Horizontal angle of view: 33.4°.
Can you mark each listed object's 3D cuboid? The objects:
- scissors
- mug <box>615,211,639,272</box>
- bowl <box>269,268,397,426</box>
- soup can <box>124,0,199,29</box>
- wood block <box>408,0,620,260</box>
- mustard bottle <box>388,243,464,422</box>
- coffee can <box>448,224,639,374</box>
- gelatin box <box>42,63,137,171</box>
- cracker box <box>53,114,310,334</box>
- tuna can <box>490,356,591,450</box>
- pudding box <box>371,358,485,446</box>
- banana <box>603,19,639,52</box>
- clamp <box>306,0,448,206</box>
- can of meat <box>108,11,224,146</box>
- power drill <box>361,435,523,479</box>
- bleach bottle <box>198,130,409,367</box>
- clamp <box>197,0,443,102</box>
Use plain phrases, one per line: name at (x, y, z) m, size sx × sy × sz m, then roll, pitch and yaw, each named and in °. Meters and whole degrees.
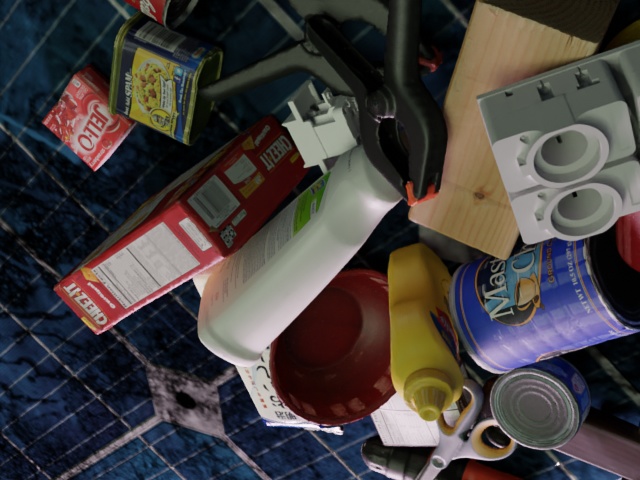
scissors at (0.139, 0.221, 1.060) m, size 0.096 × 0.016 × 0.202 m, roll 25°, pitch 128°, yaw 21°
mug at (0.258, -0.029, 0.817) m, size 0.117 × 0.093 × 0.081 m, roll 28°, pitch 144°, yaw 40°
bowl at (0.015, 0.096, 1.035) m, size 0.055 × 0.162 × 0.162 m, roll 36°, pitch 152°, yaw 59°
soup can at (-0.153, -0.234, 0.902) m, size 0.102 × 0.068 × 0.069 m, roll 32°, pitch 134°, yaw 6°
wood block at (0.144, -0.099, 0.820) m, size 0.091 × 0.090 × 0.206 m, roll 24°, pitch 133°, yaw 10°
mustard bottle at (0.091, 0.089, 0.926) m, size 0.058 × 0.191 × 0.096 m, roll -16°, pitch 118°, yaw 13°
coffee can at (0.194, 0.046, 0.896) m, size 0.141 × 0.102 × 0.102 m, roll -25°, pitch 110°, yaw 41°
gelatin box at (-0.226, -0.121, 1.059) m, size 0.073 × 0.030 × 0.089 m, roll 43°, pitch 134°, yaw -7°
cracker box at (-0.128, -0.012, 0.996) m, size 0.214 × 0.164 × 0.072 m, roll -30°, pitch 105°, yaw 42°
tuna can at (0.198, 0.146, 0.964) m, size 0.086 × 0.033 × 0.086 m, roll 12°, pitch 116°, yaw 26°
pudding box at (0.103, 0.167, 1.091) m, size 0.114 × 0.039 × 0.090 m, roll -5°, pitch 121°, yaw 35°
banana at (0.271, -0.141, 0.753) m, size 0.198 × 0.037 × 0.069 m, roll -18°, pitch 129°, yaw 40°
clamp at (0.058, -0.114, 0.799) m, size 0.120 × 0.039 × 0.171 m, roll -28°, pitch 87°, yaw 58°
can of meat at (-0.141, -0.146, 0.973) m, size 0.084 × 0.057 × 0.102 m, roll 25°, pitch 133°, yaw 9°
power drill at (0.128, 0.302, 1.169) m, size 0.185 × 0.057 × 0.188 m, roll 17°, pitch 132°, yaw 18°
bleach bottle at (-0.006, 0.001, 0.913) m, size 0.068 × 0.102 × 0.251 m, roll 32°, pitch 125°, yaw -24°
clamp at (-0.005, -0.163, 0.880) m, size 0.210 × 0.036 × 0.165 m, roll 22°, pitch 120°, yaw 8°
